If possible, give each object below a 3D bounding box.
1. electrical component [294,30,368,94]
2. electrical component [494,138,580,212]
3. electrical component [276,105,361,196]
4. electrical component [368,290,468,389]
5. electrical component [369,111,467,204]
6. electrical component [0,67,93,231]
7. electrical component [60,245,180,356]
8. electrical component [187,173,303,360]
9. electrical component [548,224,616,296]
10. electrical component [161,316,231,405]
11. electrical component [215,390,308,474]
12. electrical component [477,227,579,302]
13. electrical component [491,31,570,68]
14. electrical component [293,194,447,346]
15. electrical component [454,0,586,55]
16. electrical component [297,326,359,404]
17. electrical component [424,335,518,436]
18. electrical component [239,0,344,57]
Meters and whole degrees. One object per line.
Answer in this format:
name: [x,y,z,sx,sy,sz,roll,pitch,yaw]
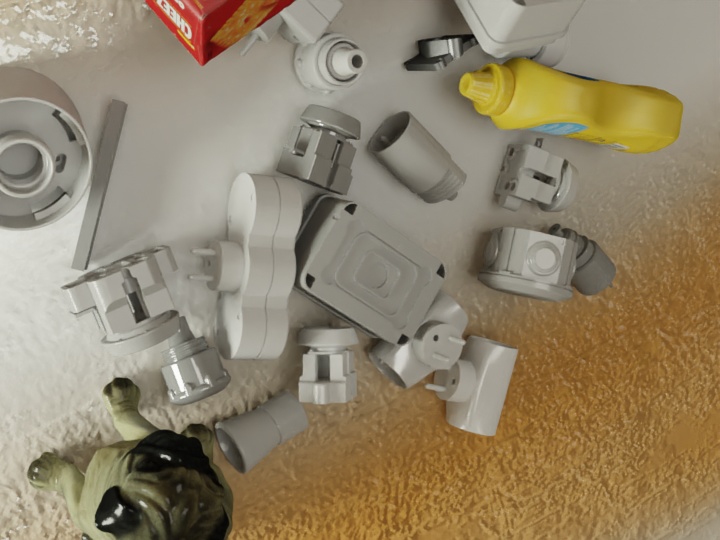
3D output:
electrical component: [-0.016,-0.154,0.796,0.048,0.062,0.048,-6,102,-28]
electrical component: [0.152,-0.077,0.915,0.055,0.048,0.066,17,90,-23]
electrical component: [-0.028,-0.092,0.809,0.066,0.048,0.055,19,90,-47]
electrical component: [0.057,0.058,0.865,0.077,0.079,0.044,-46,115,-15]
electrical component: [0.050,-0.084,0.857,0.081,0.043,0.043,42,78,-28]
electrical component: [-0.226,-0.077,0.706,0.099,0.064,0.099,-11,118,-23]
electrical component: [-0.160,0.024,0.750,0.078,0.058,0.057,-25,104,-23]
electrical component: [-0.091,-0.002,0.788,0.074,0.052,0.138,3,97,-30]
electrical component: [0.193,-0.012,0.952,0.078,0.040,0.040,45,77,-27]
electrical component: [-0.126,0.065,0.788,0.048,0.048,0.062,-21,89,-25]
electrical component: [-0.073,0.121,0.827,0.065,0.044,0.044,-29,112,-27]
electrical component: [0.142,-0.004,0.903,0.080,0.080,0.051,14,87,-30]
electrical component: [0.139,-0.192,0.886,0.055,0.045,0.045,6,96,-30]
electrical component: [0.000,0.000,0.836,0.113,0.057,0.078,33,82,-30]
electrical component: [0.113,-0.228,0.828,0.078,0.057,0.113,-15,68,-26]
electrical component: [-0.025,0.072,0.837,0.048,0.066,0.055,-1,90,11]
electrical component: [0.090,0.095,0.911,0.079,0.043,0.077,14,92,-30]
electrical component: [-0.070,-0.189,0.770,0.083,0.047,0.075,40,81,-28]
